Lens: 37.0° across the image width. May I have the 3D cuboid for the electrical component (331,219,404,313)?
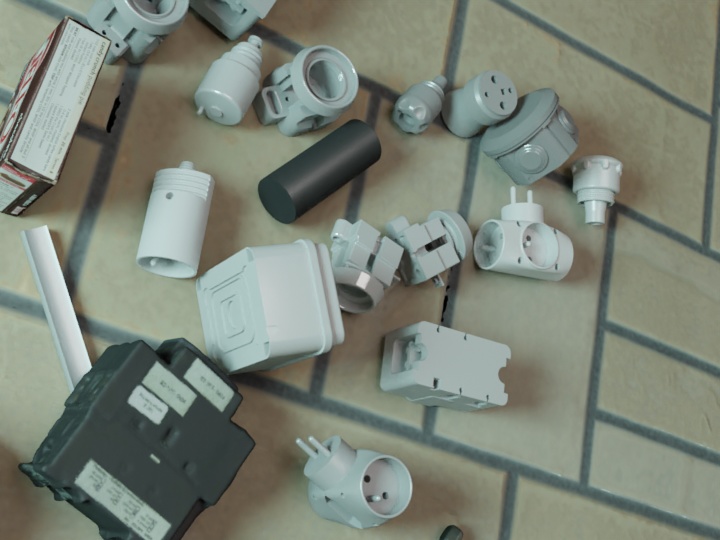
[{"bbox_3d":[0.000,0.000,0.840,0.066,0.048,0.055,34,55,-21],"label":"electrical component"}]

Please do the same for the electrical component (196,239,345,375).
[{"bbox_3d":[-0.064,0.028,0.751,0.057,0.113,0.078,-6,81,-30],"label":"electrical component"}]

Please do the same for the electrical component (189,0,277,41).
[{"bbox_3d":[-0.087,-0.284,0.852,0.105,0.060,0.186,38,60,-18],"label":"electrical component"}]

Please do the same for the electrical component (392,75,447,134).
[{"bbox_3d":[0.055,-0.145,0.919,0.035,0.035,0.061,47,56,-13],"label":"electrical component"}]

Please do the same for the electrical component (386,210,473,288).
[{"bbox_3d":[0.058,-0.020,0.882,0.055,0.048,0.066,-27,92,-27],"label":"electrical component"}]

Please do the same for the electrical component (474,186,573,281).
[{"bbox_3d":[0.142,-0.034,0.938,0.077,0.044,0.079,9,73,-30],"label":"electrical component"}]

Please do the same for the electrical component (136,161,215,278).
[{"bbox_3d":[-0.131,-0.039,0.770,0.043,0.043,0.081,19,68,-27],"label":"electrical component"}]

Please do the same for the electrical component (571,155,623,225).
[{"bbox_3d":[0.219,-0.073,0.997,0.048,0.048,0.062,9,80,-30],"label":"electrical component"}]

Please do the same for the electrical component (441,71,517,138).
[{"bbox_3d":[0.104,-0.145,0.937,0.045,0.055,0.045,9,73,-30],"label":"electrical component"}]

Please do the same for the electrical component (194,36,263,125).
[{"bbox_3d":[-0.095,-0.147,0.822,0.040,0.040,0.078,35,61,-20],"label":"electrical component"}]

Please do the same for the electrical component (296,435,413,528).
[{"bbox_3d":[-0.013,0.146,0.773,0.079,0.077,0.043,45,59,-15],"label":"electrical component"}]

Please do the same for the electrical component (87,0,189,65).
[{"bbox_3d":[-0.159,-0.191,0.784,0.058,0.057,0.078,44,59,-15],"label":"electrical component"}]

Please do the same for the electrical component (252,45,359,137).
[{"bbox_3d":[-0.037,-0.142,0.847,0.078,0.057,0.058,-20,88,-34],"label":"electrical component"}]

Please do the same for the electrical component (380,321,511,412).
[{"bbox_3d":[0.066,0.078,0.853,0.089,0.056,0.050,17,69,-27],"label":"electrical component"}]

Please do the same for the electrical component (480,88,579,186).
[{"bbox_3d":[0.150,-0.117,0.944,0.051,0.080,0.080,47,58,-19],"label":"electrical component"}]
